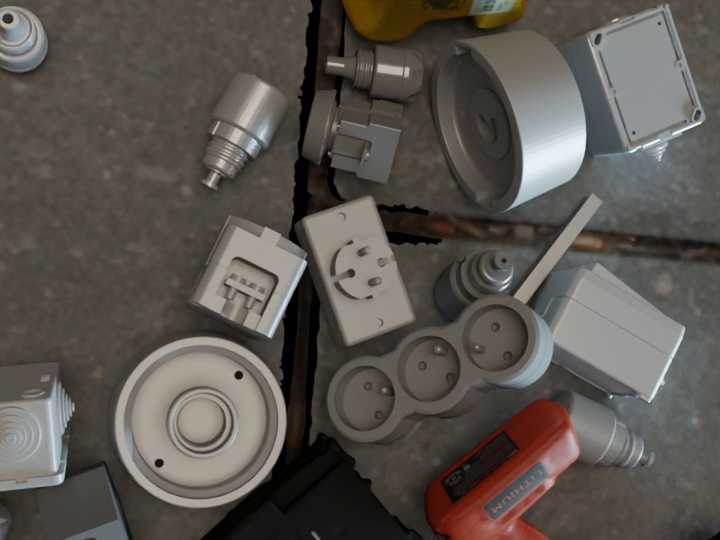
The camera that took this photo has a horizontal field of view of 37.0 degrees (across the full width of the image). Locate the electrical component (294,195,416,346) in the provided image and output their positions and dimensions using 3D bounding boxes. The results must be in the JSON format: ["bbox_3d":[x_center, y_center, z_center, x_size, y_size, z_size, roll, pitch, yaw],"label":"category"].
[{"bbox_3d":[0.000,0.000,0.652,0.047,0.076,0.083,-20,90,-12],"label":"electrical component"}]

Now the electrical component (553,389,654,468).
[{"bbox_3d":[0.153,0.107,0.694,0.078,0.040,0.040,25,81,-9],"label":"electrical component"}]

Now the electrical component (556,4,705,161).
[{"bbox_3d":[0.177,-0.117,0.708,0.062,0.061,0.096,-23,99,-12],"label":"electrical component"}]

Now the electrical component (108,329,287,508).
[{"bbox_3d":[-0.094,0.088,0.634,0.108,0.060,0.108,1,86,-12],"label":"electrical component"}]

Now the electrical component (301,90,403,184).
[{"bbox_3d":[-0.005,-0.085,0.669,0.055,0.066,0.048,13,119,-3],"label":"electrical component"}]

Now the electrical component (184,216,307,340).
[{"bbox_3d":[-0.067,0.005,0.631,0.050,0.089,0.055,26,81,-9],"label":"electrical component"}]

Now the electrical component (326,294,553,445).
[{"bbox_3d":[0.054,0.065,0.661,0.138,0.074,0.052,-27,70,15],"label":"electrical component"}]

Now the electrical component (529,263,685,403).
[{"bbox_3d":[0.159,0.041,0.689,0.096,0.062,0.061,30,81,-8],"label":"electrical component"}]

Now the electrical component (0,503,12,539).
[{"bbox_3d":[-0.250,0.151,0.577,0.108,0.108,0.060,17,89,-10],"label":"electrical component"}]

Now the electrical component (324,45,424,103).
[{"bbox_3d":[0.008,-0.126,0.684,0.061,0.035,0.035,6,85,-8],"label":"electrical component"}]

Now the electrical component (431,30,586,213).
[{"bbox_3d":[0.096,-0.096,0.666,0.060,0.108,0.108,-19,90,-18],"label":"electrical component"}]

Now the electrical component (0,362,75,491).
[{"bbox_3d":[-0.208,0.085,0.593,0.100,0.100,0.048,-4,100,-12],"label":"electrical component"}]

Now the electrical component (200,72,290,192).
[{"bbox_3d":[-0.075,-0.084,0.661,0.040,0.040,0.078,29,81,-8],"label":"electrical component"}]

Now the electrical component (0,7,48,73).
[{"bbox_3d":[-0.202,-0.137,0.628,0.035,0.061,0.035,1,86,-12],"label":"electrical component"}]

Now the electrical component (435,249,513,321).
[{"bbox_3d":[0.075,0.006,0.669,0.040,0.078,0.040,5,71,-14],"label":"electrical component"}]
